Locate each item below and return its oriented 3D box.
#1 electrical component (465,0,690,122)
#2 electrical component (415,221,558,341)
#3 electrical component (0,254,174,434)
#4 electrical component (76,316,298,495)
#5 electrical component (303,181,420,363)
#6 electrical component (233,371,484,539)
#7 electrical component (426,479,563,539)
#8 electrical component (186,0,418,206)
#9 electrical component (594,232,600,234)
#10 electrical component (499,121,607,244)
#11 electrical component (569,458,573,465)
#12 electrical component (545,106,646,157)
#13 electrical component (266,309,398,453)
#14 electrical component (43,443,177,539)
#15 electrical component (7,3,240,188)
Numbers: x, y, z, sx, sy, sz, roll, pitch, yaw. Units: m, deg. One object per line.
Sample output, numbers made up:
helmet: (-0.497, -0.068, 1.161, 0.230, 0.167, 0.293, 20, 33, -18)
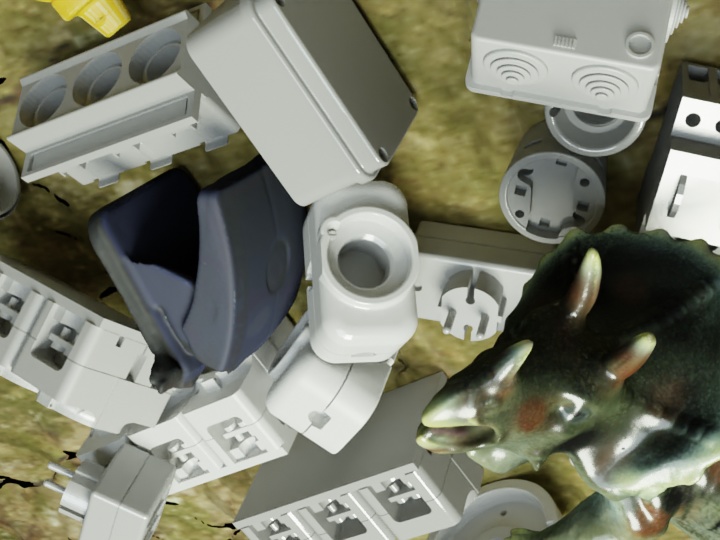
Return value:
electrical component: (0.101, -0.125, 0.498, 0.100, 0.099, 0.048, 12, 164, 10)
electrical component: (0.066, 0.015, 0.620, 0.083, 0.075, 0.047, 9, 126, 13)
electrical component: (-0.195, 0.042, 0.675, 0.150, 0.061, 0.089, 23, 175, 32)
electrical component: (-0.109, 0.092, 0.723, 0.150, 0.089, 0.061, -24, 113, 30)
electrical component: (0.000, 0.000, 0.609, 0.054, 0.095, 0.059, -1, 164, -12)
electrical component: (0.002, 0.140, 0.720, 0.150, 0.089, 0.061, -25, 113, 31)
electrical component: (0.100, 0.202, 0.723, 0.108, 0.108, 0.060, -23, 119, 30)
electrical component: (-0.027, -0.102, 0.569, 0.057, 0.078, 0.113, -22, 115, 33)
electrical component: (0.152, 0.005, 0.598, 0.079, 0.044, 0.077, -32, 151, -3)
electrical component: (0.106, -0.050, 0.580, 0.055, 0.047, 0.055, 9, 126, 12)
electrical component: (0.199, 0.092, 0.642, 0.109, 0.056, 0.108, 26, 127, -1)
electrical component: (0.122, -0.090, 0.547, 0.055, 0.047, 0.055, 9, 126, 12)
electrical component: (-0.017, 0.057, 0.665, 0.059, 0.095, 0.053, 34, 127, -6)
electrical component: (-0.167, 0.146, 0.691, 0.077, 0.047, 0.065, 24, 128, 1)
electrical component: (-0.131, -0.093, 0.614, 0.121, 0.078, 0.063, -15, 147, 26)
